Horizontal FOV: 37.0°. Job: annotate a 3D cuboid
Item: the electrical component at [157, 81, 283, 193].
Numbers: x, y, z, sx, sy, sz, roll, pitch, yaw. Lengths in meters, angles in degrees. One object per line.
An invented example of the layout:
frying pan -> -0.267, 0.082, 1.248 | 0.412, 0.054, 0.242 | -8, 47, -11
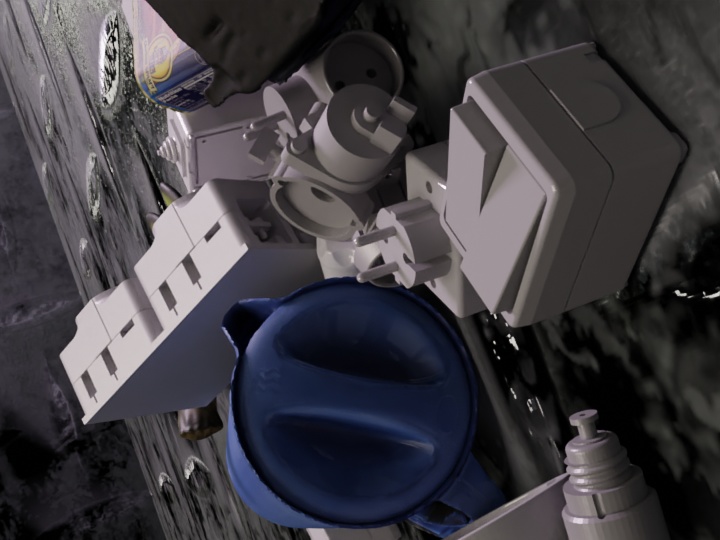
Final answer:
electrical component -> -0.089, -0.094, 0.707 | 0.061, 0.096, 0.061 | 98, 151, -53

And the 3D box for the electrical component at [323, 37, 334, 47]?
electrical component -> -0.033, -0.138, 0.597 | 0.048, 0.048, 0.062 | 49, 159, 47

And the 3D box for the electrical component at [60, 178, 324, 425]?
electrical component -> -0.100, 0.019, 0.692 | 0.186, 0.105, 0.060 | -44, 65, 31

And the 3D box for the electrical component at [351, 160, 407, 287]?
electrical component -> 0.015, -0.025, 0.570 | 0.066, 0.048, 0.055 | 100, 154, -54

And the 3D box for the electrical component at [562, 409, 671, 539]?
electrical component -> 0.103, 0.097, 0.446 | 0.040, 0.040, 0.078 | -4, 104, 70

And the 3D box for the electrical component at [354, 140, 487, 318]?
electrical component -> 0.032, -0.015, 0.481 | 0.047, 0.077, 0.065 | 48, 150, 50

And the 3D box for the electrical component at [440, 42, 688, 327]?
electrical component -> 0.067, -0.025, 0.402 | 0.061, 0.061, 0.096 | 59, 157, 32

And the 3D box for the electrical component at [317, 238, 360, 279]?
electrical component -> 0.000, 0.000, 0.635 | 0.043, 0.043, 0.062 | 49, 160, 47

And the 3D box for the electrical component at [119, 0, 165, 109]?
electrical component -> -0.135, -0.191, 0.805 | 0.108, 0.056, 0.109 | 68, 161, 8

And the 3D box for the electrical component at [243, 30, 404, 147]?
electrical component -> -0.024, -0.086, 0.566 | 0.043, 0.079, 0.077 | 64, 160, 1

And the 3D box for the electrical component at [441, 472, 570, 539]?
electrical component -> 0.066, 0.147, 0.500 | 0.060, 0.108, 0.108 | 61, 159, 12

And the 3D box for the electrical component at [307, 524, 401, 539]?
electrical component -> -0.010, 0.183, 0.813 | 0.096, 0.061, 0.061 | 62, 161, 7
